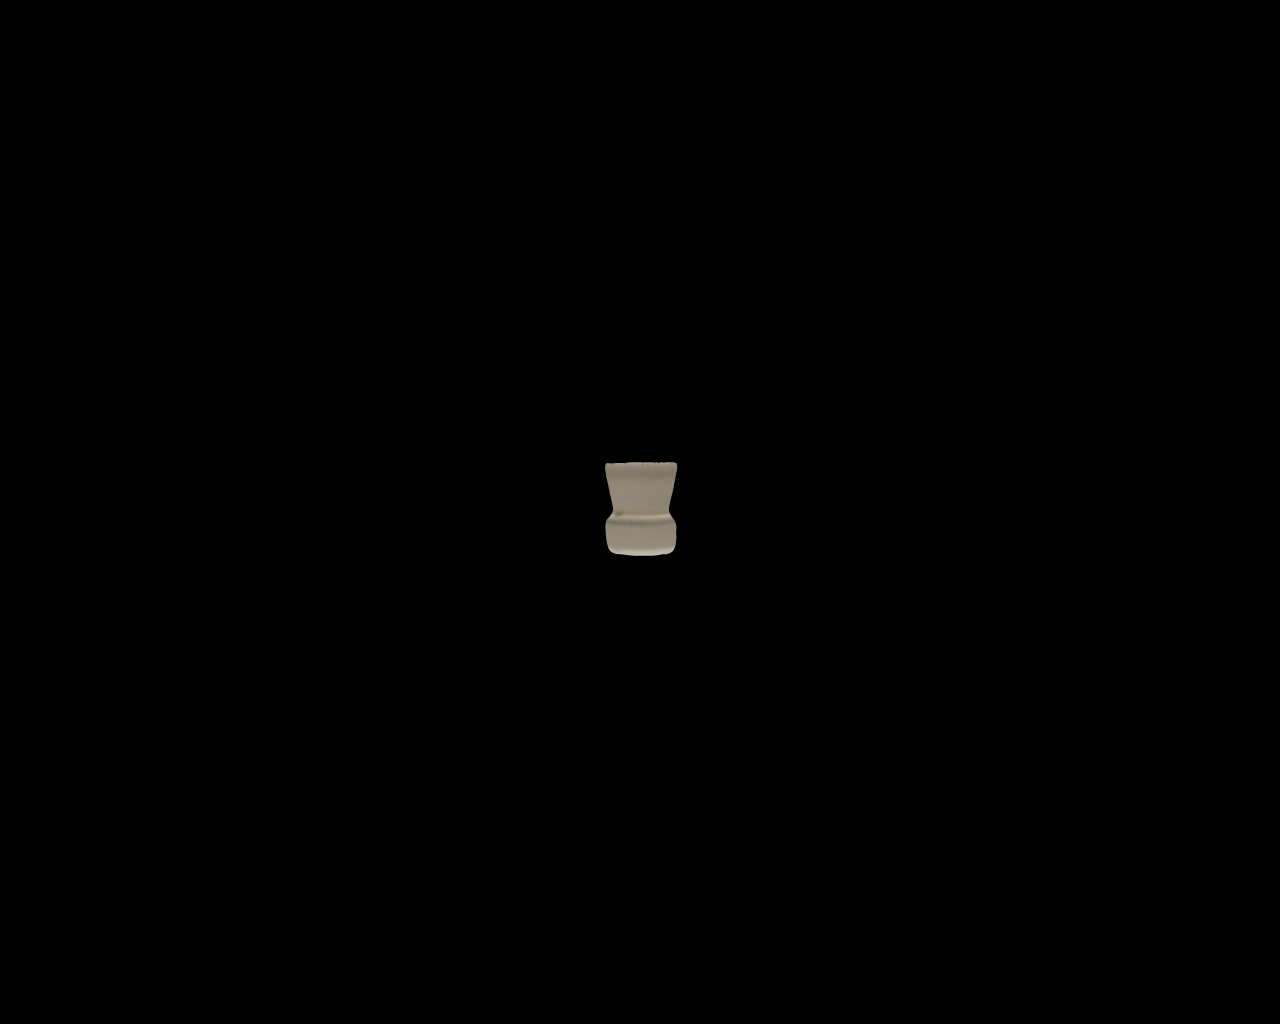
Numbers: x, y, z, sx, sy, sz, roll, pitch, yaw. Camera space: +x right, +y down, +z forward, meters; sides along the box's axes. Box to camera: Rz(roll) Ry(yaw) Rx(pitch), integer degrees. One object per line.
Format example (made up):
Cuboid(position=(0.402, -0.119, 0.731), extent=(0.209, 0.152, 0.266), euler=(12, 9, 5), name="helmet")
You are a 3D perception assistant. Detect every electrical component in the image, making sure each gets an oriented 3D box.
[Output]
Cuboid(position=(0.001, -0.003, 0.650), extent=(0.045, 0.055, 0.045), euler=(0, 4, 0), name="electrical component")
